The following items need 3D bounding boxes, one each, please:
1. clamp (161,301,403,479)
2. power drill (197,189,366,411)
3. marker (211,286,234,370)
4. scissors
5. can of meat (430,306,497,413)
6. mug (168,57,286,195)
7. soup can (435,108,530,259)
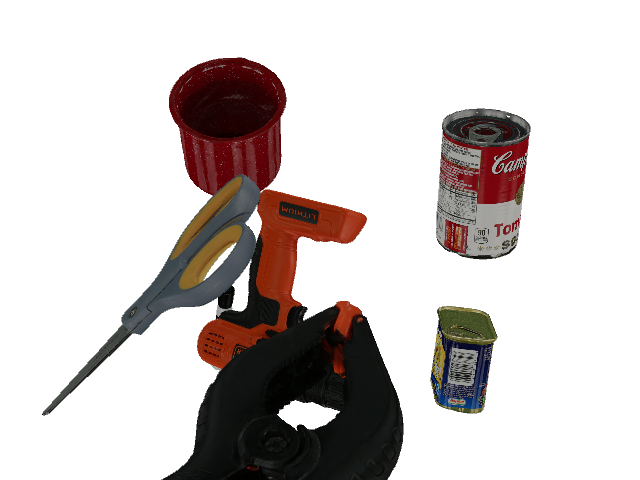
[{"bbox_3d":[-0.009,0.092,0.388,0.120,0.039,0.171,25,49,18],"label":"clamp"},{"bbox_3d":[-0.018,0.055,1.011,0.185,0.187,0.057,16,0,25],"label":"power drill"},{"bbox_3d":[-0.110,0.097,1.200,0.020,0.121,0.020,6,37,-5],"label":"marker"},{"bbox_3d":[-0.099,0.047,0.632,0.016,0.202,0.096,37,4,-25],"label":"scissors"},{"bbox_3d":[0.150,0.126,1.135,0.057,0.084,0.102,6,14,0],"label":"can of meat"},{"bbox_3d":[-0.073,-0.098,0.882,0.093,0.117,0.081,4,-36,3],"label":"mug"},{"bbox_3d":[0.127,-0.044,0.845,0.068,0.102,0.068,0,29,0],"label":"soup can"}]
